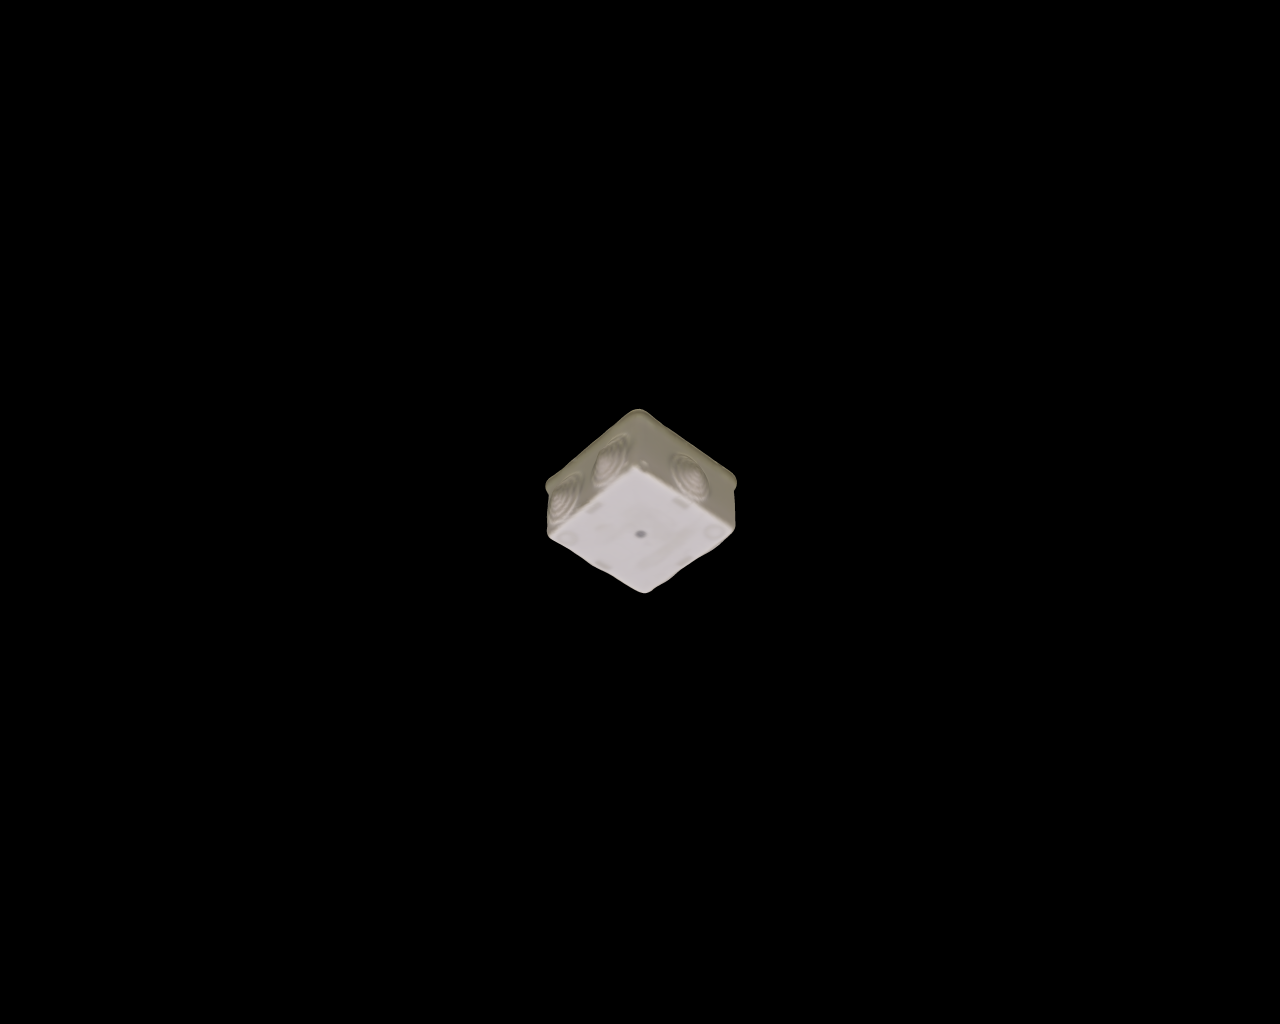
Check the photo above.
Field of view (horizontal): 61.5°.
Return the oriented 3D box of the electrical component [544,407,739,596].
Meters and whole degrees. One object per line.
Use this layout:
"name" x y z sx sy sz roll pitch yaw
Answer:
"electrical component" 0.001 -0.003 0.650 0.099 0.048 0.099 33 -54 -29
